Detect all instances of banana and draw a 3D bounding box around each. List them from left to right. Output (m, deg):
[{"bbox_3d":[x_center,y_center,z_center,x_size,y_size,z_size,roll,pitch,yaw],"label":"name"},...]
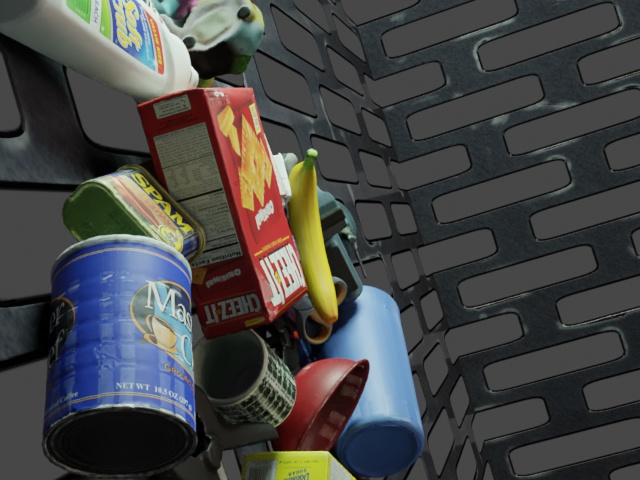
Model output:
[{"bbox_3d":[-0.012,-0.002,1.221,0.070,0.037,0.198,-177,-102,-80],"label":"banana"}]

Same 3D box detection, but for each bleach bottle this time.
[{"bbox_3d":[-0.183,-0.185,0.920,0.250,0.068,0.102,24,56,-62],"label":"bleach bottle"}]

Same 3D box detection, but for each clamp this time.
[{"bbox_3d":[-0.098,0.178,0.915,0.210,0.036,0.164,59,30,-33],"label":"clamp"},{"bbox_3d":[-0.057,0.110,1.236,0.171,0.039,0.120,-56,133,-82],"label":"clamp"}]

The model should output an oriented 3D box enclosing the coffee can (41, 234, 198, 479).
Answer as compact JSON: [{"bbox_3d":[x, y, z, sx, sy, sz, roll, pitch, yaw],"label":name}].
[{"bbox_3d":[-0.139,0.081,0.748,0.102,0.103,0.140,58,20,-50],"label":"coffee can"}]

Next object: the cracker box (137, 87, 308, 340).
[{"bbox_3d":[-0.082,-0.032,0.982,0.164,0.072,0.214,-32,106,-77],"label":"cracker box"}]

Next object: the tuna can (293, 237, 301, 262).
[{"bbox_3d":[-0.066,0.021,1.202,0.086,0.086,0.034,33,40,-72],"label":"tuna can"}]

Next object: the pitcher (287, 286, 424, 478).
[{"bbox_3d":[0.049,0.177,1.361,0.243,0.149,0.145,-102,179,-53],"label":"pitcher"}]

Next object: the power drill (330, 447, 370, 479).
[{"bbox_3d":[0.061,0.352,1.389,0.187,0.057,0.184,55,22,-49],"label":"power drill"}]

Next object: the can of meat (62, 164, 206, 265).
[{"bbox_3d":[-0.152,-0.009,0.871,0.102,0.057,0.084,46,17,1],"label":"can of meat"}]

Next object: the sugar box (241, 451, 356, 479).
[{"bbox_3d":[-0.006,0.267,1.103,0.176,0.093,0.048,57,34,-52],"label":"sugar box"}]

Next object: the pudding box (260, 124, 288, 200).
[{"bbox_3d":[-0.095,-0.079,1.089,0.113,0.090,0.039,68,19,-2],"label":"pudding box"}]

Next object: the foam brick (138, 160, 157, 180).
[{"bbox_3d":[-0.144,-0.036,1.009,0.078,0.053,0.051,51,24,-61],"label":"foam brick"}]

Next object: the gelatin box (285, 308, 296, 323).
[{"bbox_3d":[-0.052,0.053,1.300,0.073,0.030,0.089,52,-2,32],"label":"gelatin box"}]

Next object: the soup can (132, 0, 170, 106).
[{"bbox_3d":[-0.174,-0.184,1.048,0.102,0.068,0.068,60,18,-44],"label":"soup can"}]

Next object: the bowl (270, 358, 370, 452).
[{"bbox_3d":[-0.009,0.189,1.183,0.055,0.162,0.162,30,0,17],"label":"bowl"}]

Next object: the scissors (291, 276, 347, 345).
[{"bbox_3d":[-0.018,0.057,1.259,0.096,0.016,0.201,-53,146,-17],"label":"scissors"}]

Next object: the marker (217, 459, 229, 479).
[{"bbox_3d":[-0.093,0.218,0.968,0.020,0.020,0.121,-46,118,-76],"label":"marker"}]
